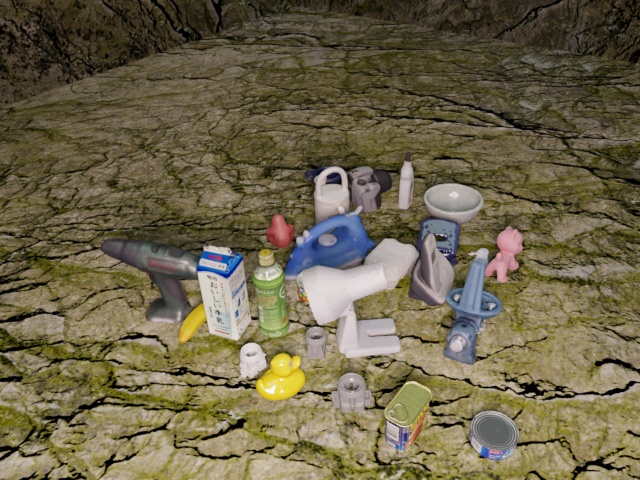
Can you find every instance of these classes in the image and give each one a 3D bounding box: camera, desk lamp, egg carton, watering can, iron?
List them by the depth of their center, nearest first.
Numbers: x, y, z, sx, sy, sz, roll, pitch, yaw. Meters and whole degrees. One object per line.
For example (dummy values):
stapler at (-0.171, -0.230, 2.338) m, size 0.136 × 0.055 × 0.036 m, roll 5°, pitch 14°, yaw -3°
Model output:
desk lamp at (0.067, 0.141, 1.219) m, size 0.203 × 0.214 × 0.117 m, roll -5°, pitch 36°, yaw -4°
egg carton at (0.178, 0.057, 1.450) m, size 0.107 × 0.069 × 0.150 m, roll 20°, pitch 41°, yaw 27°
iron at (0.013, 0.005, 1.470) m, size 0.259 × 0.141 × 0.118 m, roll -22°, pitch 40°, yaw -24°
watering can at (0.028, -0.120, 1.596) m, size 0.101 × 0.194 × 0.172 m, roll -30°, pitch 44°, yaw -32°
camera at (0.155, -0.168, 1.734) m, size 0.137 × 0.101 × 0.142 m, roll -16°, pitch 38°, yaw -18°

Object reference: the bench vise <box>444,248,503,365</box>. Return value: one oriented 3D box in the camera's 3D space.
bench vise at (0.326, 0.141, 1.198) m, size 0.121 × 0.220 × 0.207 m, roll 3°, pitch 36°, yaw 8°

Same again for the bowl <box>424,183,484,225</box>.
bowl at (0.378, -0.091, 1.637) m, size 0.167 × 0.075 × 0.167 m, roll -2°, pitch 36°, yaw 1°

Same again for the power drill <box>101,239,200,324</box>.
power drill at (-0.372, 0.091, 1.317) m, size 0.229 × 0.209 × 0.075 m, roll 2°, pitch 36°, yaw 7°

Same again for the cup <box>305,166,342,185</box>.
cup at (0.012, -0.167, 1.747) m, size 0.117 × 0.095 × 0.092 m, roll 7°, pitch 37°, yaw 13°

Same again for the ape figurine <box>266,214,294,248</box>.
ape figurine at (-0.110, -0.031, 1.569) m, size 0.078 × 0.092 × 0.076 m, roll -4°, pitch 36°, yaw -2°

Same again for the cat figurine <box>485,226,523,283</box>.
cat figurine at (0.466, 0.025, 1.436) m, size 0.067 × 0.118 × 0.128 m, roll 22°, pitch 43°, yaw 30°

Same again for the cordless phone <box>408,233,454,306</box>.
cordless phone at (0.270, 0.048, 1.358) m, size 0.094 × 0.185 × 0.148 m, roll 11°, pitch 38°, yaw 19°

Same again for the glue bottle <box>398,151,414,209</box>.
glue bottle at (0.255, -0.180, 1.684) m, size 0.037 × 0.173 × 0.078 m, roll 8°, pitch 37°, yaw 14°

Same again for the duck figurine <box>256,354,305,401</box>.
duck figurine at (-0.081, 0.269, 1.159) m, size 0.105 × 0.086 × 0.077 m, roll -18°, pitch 39°, yaw -20°

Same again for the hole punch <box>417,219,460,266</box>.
hole punch at (0.310, 0.006, 1.495) m, size 0.108 × 0.091 × 0.101 m, roll 6°, pitch 37°, yaw 12°
